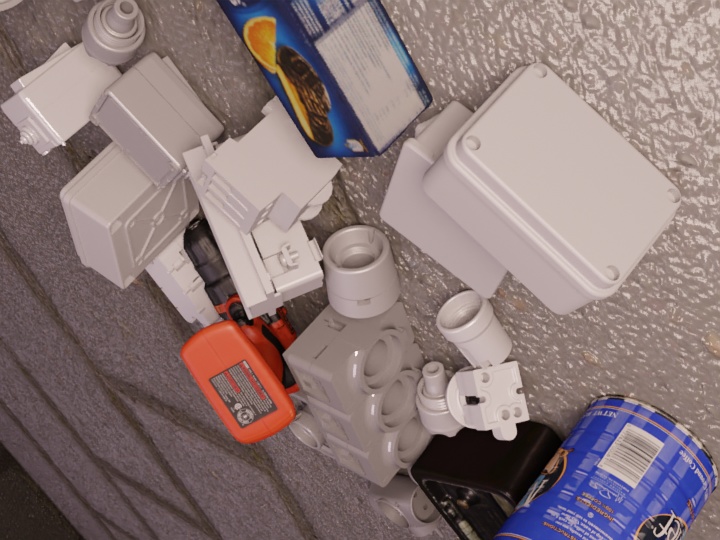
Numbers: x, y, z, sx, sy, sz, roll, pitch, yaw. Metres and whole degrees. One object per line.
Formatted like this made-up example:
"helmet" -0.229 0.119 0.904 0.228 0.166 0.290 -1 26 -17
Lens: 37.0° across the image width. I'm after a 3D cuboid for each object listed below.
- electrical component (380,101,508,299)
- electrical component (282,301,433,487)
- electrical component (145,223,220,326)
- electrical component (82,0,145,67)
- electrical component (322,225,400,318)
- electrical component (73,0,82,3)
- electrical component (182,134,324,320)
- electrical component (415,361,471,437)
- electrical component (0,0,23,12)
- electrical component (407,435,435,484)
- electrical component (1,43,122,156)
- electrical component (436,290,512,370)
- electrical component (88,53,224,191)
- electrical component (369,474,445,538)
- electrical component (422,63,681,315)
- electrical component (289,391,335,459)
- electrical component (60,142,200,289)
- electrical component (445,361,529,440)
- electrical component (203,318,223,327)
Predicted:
"electrical component" 0.066 -0.042 0.643 0.100 0.048 0.099 38 154 10
"electrical component" 0.009 0.098 0.890 0.062 0.089 0.150 21 147 38
"electrical component" -0.158 0.001 1.016 0.050 0.055 0.089 8 139 51
"electrical component" -0.178 -0.179 0.788 0.043 0.043 0.062 47 153 -8
"electrical component" 0.000 0.000 0.797 0.055 0.055 0.047 26 146 31
"electrical component" -0.204 -0.225 0.755 0.040 0.040 0.078 2 134 53
"electrical component" -0.075 -0.035 0.777 0.078 0.063 0.121 104 143 -76
"electrical component" 0.066 0.101 0.871 0.043 0.043 0.062 20 142 39
"electrical component" -0.270 -0.236 0.763 0.060 0.108 0.108 21 147 26
"electrical component" 0.068 0.164 0.966 0.044 0.044 0.065 35 149 16
"electrical component" -0.249 -0.141 0.883 0.061 0.096 0.062 52 153 -19
"electrical component" 0.082 0.043 0.764 0.040 0.040 0.046 7 143 50
"electrical component" -0.150 -0.111 0.830 0.096 0.061 0.062 47 154 -9
"electrical component" 0.058 0.245 1.099 0.079 0.044 0.077 52 153 -19
"electrical component" 0.100 -0.042 0.563 0.113 0.078 0.057 43 157 0
"electrical component" -0.036 0.140 1.052 0.108 0.060 0.108 33 152 20
"electrical component" -0.193 -0.057 0.920 0.056 0.108 0.108 33 153 14
"electrical component" 0.094 0.095 0.810 0.055 0.048 0.066 157 102 -69
"electrical component" -0.140 0.048 1.082 0.078 0.040 0.040 7 137 51
